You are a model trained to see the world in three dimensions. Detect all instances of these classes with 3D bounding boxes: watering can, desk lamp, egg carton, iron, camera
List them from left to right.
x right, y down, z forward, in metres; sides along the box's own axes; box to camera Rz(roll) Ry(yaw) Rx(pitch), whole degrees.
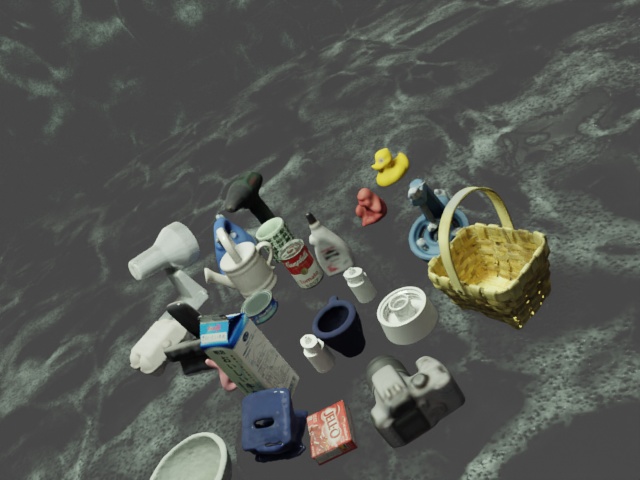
[{"bbox_3d":[-0.390,0.262,1.402,0.107,0.070,0.150,1,45,44],"label":"egg carton"},{"bbox_3d":[-0.386,0.089,1.501,0.117,0.214,0.203,2,45,45],"label":"desk lamp"},{"bbox_3d":[-0.250,-0.003,1.578,0.118,0.142,0.257,-31,30,4],"label":"iron"},{"bbox_3d":[-0.199,0.055,1.394,0.173,0.194,0.100,-44,32,-18],"label":"watering can"},{"bbox_3d":[0.133,0.232,0.921,0.143,0.101,0.136,-34,30,-1],"label":"camera"}]

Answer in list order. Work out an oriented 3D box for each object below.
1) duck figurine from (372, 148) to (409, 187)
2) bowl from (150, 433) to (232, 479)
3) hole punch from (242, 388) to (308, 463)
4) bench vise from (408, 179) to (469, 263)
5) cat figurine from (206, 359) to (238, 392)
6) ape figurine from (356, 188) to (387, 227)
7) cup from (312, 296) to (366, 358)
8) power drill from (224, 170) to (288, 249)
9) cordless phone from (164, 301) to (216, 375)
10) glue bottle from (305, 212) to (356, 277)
[{"bbox_3d":[0.182,-0.204,1.516,0.105,0.086,0.077,-40,31,-11],"label":"duck figurine"},{"bbox_3d":[-0.214,0.427,0.992,0.167,0.075,0.167,-24,32,16],"label":"bowl"},{"bbox_3d":[-0.084,0.324,1.002,0.108,0.091,0.101,-19,33,23],"label":"hole punch"},{"bbox_3d":[0.215,-0.045,1.122,0.121,0.220,0.207,-27,31,10],"label":"bench vise"},{"bbox_3d":[-0.177,0.233,1.194,0.128,0.118,0.067,-36,30,-4],"label":"cat figurine"},{"bbox_3d":[0.120,-0.087,1.399,0.076,0.092,0.077,-41,31,-14],"label":"ape figurine"},{"bbox_3d":[0.044,0.170,1.098,0.091,0.095,0.117,-25,31,13],"label":"cup"},{"bbox_3d":[-0.174,-0.082,1.553,0.075,0.209,0.229,-23,32,18],"label":"power drill"},{"bbox_3d":[-0.299,0.206,1.280,0.147,0.185,0.094,-21,33,20],"label":"cordless phone"},{"bbox_3d":[0.012,0.005,1.289,0.078,0.173,0.037,-27,31,11],"label":"glue bottle"}]
